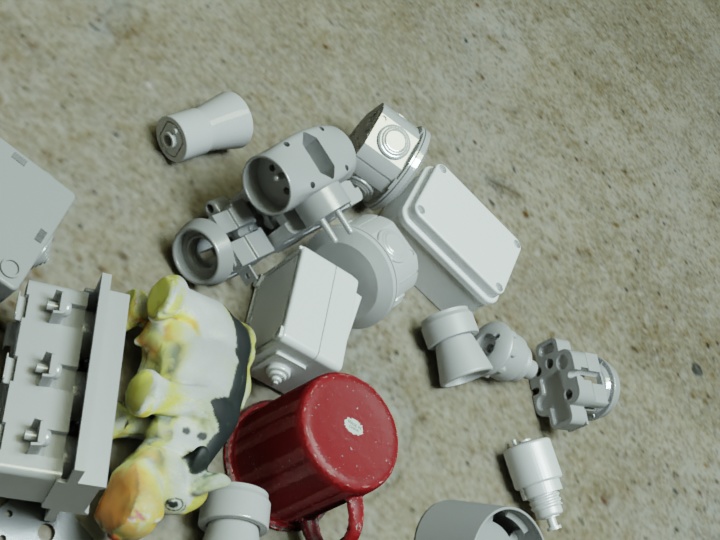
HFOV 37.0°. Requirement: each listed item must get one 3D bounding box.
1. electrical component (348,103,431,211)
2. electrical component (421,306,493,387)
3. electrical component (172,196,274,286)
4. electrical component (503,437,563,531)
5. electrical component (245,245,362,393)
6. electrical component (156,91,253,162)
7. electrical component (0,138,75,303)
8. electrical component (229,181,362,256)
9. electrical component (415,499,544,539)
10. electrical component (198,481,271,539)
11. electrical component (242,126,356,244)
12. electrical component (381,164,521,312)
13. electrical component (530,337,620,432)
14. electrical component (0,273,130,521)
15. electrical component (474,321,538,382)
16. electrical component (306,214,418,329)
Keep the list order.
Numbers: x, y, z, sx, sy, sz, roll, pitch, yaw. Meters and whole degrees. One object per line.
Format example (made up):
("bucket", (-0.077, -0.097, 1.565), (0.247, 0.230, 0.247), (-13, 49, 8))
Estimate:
("electrical component", (0.017, -0.093, 0.883), (0.051, 0.080, 0.080), (35, 47, -15))
("electrical component", (0.078, 0.062, 0.871), (0.045, 0.045, 0.055), (-4, 68, -44))
("electrical component", (-0.099, -0.017, 0.756), (0.066, 0.048, 0.055), (58, 35, 2))
("electrical component", (0.145, 0.171, 0.870), (0.040, 0.040, 0.078), (-1, 67, -43))
("electrical component", (-0.043, 0.044, 0.758), (0.061, 0.062, 0.096), (32, 48, -25))
("electrical component", (-0.117, -0.104, 0.795), (0.065, 0.044, 0.044), (-27, 85, -43))
("electrical component", (-0.231, -0.033, 0.643), (0.100, 0.048, 0.099), (40, 46, -22))
("electrical component", (-0.052, -0.049, 0.809), (0.089, 0.056, 0.050), (-31, 88, -48))
("electrical component", (0.092, 0.219, 0.794), (0.099, 0.064, 0.099), (12, 72, -41))
("electrical component", (-0.079, 0.165, 0.665), (0.045, 0.045, 0.055), (25, 51, -30))
("electrical component", (-0.032, -0.055, 0.755), (0.077, 0.043, 0.079), (-32, 90, -48))
("electrical component", (0.074, -0.024, 0.910), (0.113, 0.057, 0.078), (44, 44, -14))
("electrical component", (0.189, 0.102, 0.941), (0.057, 0.058, 0.078), (11, 59, -35))
("electrical component", (-0.173, 0.069, 0.611), (0.063, 0.078, 0.121), (14, 54, -21))
("electrical component", (0.125, 0.074, 0.909), (0.062, 0.048, 0.048), (29, 49, -37))
("electrical component", (0.000, 0.000, 0.812), (0.080, 0.080, 0.051), (57, 37, 0))
